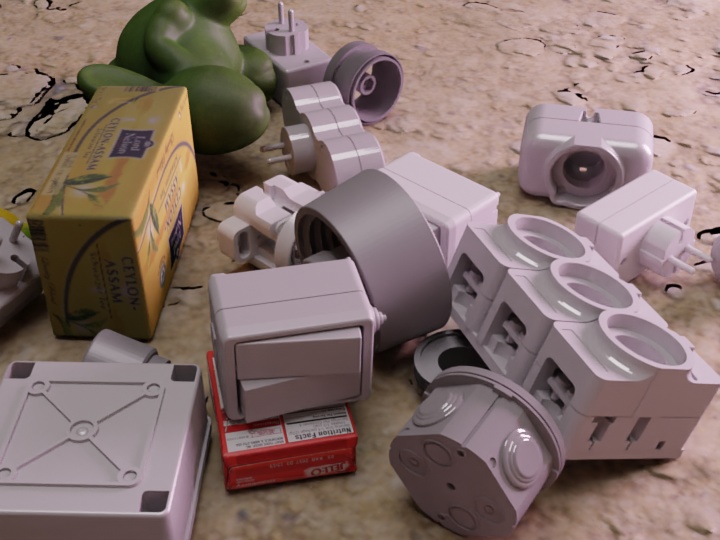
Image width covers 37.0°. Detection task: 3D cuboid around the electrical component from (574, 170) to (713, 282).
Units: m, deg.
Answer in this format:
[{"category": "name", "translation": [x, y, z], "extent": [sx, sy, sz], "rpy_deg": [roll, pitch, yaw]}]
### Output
[{"category": "electrical component", "translation": [0.198, -0.019, 0.719], "extent": [0.083, 0.047, 0.076], "rpy_deg": [-28, 45, -31]}]

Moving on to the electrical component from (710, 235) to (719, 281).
[{"category": "electrical component", "translation": [0.266, -0.013, 0.714], "extent": [0.048, 0.048, 0.062], "rpy_deg": [28, 39, 32]}]

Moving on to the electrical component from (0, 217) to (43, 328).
[{"category": "electrical component", "translation": [-0.226, -0.003, 0.668], "extent": [0.047, 0.076, 0.065], "rpy_deg": [39, 44, -1]}]

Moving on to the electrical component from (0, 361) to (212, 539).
[{"category": "electrical component", "translation": [-0.139, 0.101, 0.554], "extent": [0.109, 0.056, 0.108], "rpy_deg": [1, 37, 2]}]

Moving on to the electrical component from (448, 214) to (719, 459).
[{"category": "electrical component", "translation": [0.121, 0.034, 0.614], "extent": [0.089, 0.061, 0.150], "rpy_deg": [5, 31, -30]}]

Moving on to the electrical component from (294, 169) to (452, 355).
[{"category": "electrical component", "translation": [0.000, 0.000, 0.650], "extent": [0.060, 0.108, 0.108], "rpy_deg": [-26, 43, -20]}]

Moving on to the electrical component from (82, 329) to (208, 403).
[{"category": "electrical component", "translation": [-0.126, 0.063, 0.619], "extent": [0.078, 0.040, 0.040], "rpy_deg": [21, 40, 4]}]

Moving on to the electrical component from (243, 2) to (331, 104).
[{"category": "electrical component", "translation": [-0.063, -0.193, 0.929], "extent": [0.047, 0.075, 0.083], "rpy_deg": [-20, 41, -24]}]

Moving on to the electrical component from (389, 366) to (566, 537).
[{"category": "electrical component", "translation": [0.059, 0.093, 0.545], "extent": [0.080, 0.080, 0.051], "rpy_deg": [22, 48, 27]}]

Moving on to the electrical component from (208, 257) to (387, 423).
[{"category": "electrical component", "translation": [-0.030, 0.038, 0.580], "extent": [0.096, 0.061, 0.061], "rpy_deg": [-7, 39, -12]}]

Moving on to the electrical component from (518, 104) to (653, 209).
[{"category": "electrical component", "translation": [0.167, -0.084, 0.799], "extent": [0.095, 0.053, 0.059], "rpy_deg": [7, 38, 10]}]

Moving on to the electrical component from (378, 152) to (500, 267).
[{"category": "electrical component", "translation": [0.038, -0.032, 0.726], "extent": [0.096, 0.061, 0.061], "rpy_deg": [30, 46, 34]}]

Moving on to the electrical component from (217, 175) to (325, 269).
[{"category": "electrical component", "translation": [-0.046, -0.025, 0.722], "extent": [0.078, 0.058, 0.057], "rpy_deg": [-30, 43, -33]}]

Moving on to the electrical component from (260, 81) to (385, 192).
[{"category": "electrical component", "translation": [-0.038, -0.094, 0.816], "extent": [0.074, 0.052, 0.138], "rpy_deg": [-13, 38, -16]}]
